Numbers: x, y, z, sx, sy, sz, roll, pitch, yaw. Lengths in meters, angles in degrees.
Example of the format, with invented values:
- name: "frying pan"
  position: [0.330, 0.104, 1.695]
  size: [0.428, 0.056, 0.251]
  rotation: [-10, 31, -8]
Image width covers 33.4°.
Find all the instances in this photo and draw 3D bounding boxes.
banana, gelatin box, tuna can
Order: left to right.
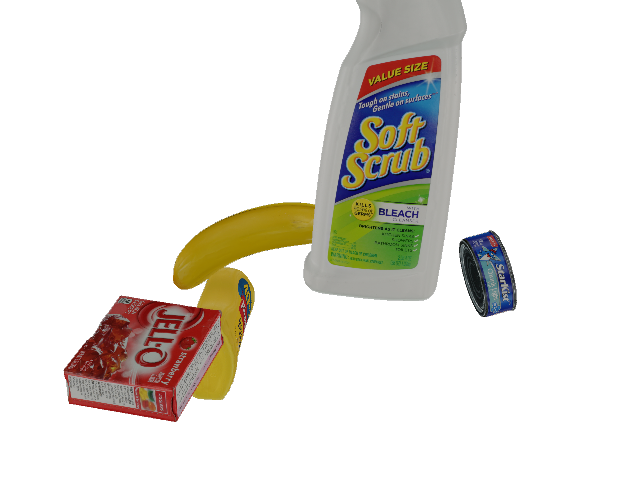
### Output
- name: "gelatin box"
  position: [-0.110, 0.073, 0.681]
  size: [0.073, 0.030, 0.089]
  rotation: [8, 32, 14]
- name: "banana"
  position: [-0.058, 0.004, 0.900]
  size: [0.198, 0.037, 0.069]
  rotation: [-13, -48, 28]
- name: "tuna can"
  position: [0.172, 0.035, 1.101]
  size: [0.033, 0.086, 0.086]
  rotation: [-15, 1, -4]

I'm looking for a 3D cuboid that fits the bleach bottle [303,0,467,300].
- name: "bleach bottle"
  position: [0.044, -0.085, 0.740]
  size: [0.102, 0.251, 0.068]
  rotation: [5, 22, 6]

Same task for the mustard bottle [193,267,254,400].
- name: "mustard bottle"
  position: [-0.108, 0.085, 1.175]
  size: [0.058, 0.096, 0.191]
  rotation: [2, 27, 4]
